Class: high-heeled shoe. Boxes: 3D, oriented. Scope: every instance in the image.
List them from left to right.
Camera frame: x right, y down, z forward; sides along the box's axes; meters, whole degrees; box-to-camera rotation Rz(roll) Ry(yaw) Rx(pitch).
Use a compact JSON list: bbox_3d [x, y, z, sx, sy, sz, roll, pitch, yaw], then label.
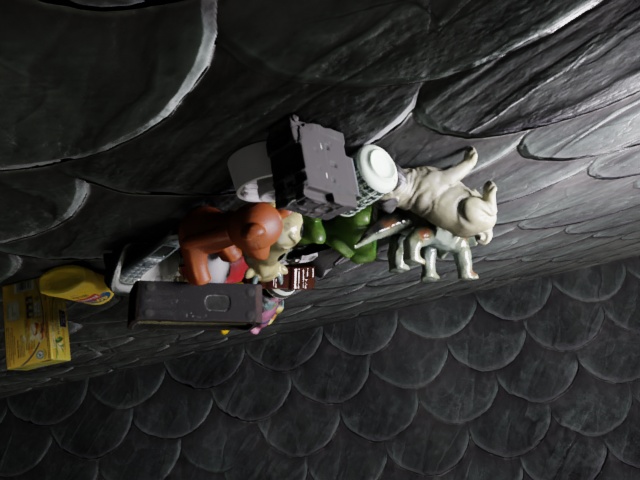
[{"bbox_3d":[0.042,0.015,1.277,0.145,0.086,0.249,-41,-164,-20],"label":"high-heeled shoe"}]

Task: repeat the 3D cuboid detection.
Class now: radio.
[{"bbox_3d":[-0.219,0.119,0.955,0.229,0.073,0.131,3,164,-20],"label":"radio"}]

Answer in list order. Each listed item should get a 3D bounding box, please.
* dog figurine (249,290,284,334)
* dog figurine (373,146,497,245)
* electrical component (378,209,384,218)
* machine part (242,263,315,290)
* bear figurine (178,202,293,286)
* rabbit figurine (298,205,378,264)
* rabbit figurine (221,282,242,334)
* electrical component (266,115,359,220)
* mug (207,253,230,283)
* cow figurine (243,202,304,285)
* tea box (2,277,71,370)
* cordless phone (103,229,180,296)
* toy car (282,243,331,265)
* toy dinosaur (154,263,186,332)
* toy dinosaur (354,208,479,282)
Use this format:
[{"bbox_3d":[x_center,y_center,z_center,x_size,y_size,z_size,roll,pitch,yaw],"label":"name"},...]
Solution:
[{"bbox_3d":[-0.149,0.162,1.518,0.191,0.108,0.219,-38,170,-46],"label":"dog figurine"},{"bbox_3d":[0.181,-0.055,0.898,0.191,0.172,0.121,-17,155,-12],"label":"dog figurine"},{"bbox_3d":[0.149,-0.055,1.106,0.102,0.045,0.078,-1,133,-44],"label":"electrical component"},{"bbox_3d":[-0.095,0.077,1.230,0.179,0.056,0.179,4,-178,0],"label":"machine part"},{"bbox_3d":[-0.129,0.001,0.851,0.196,0.131,0.120,4,-149,33],"label":"bear figurine"},{"bbox_3d":[0.015,-0.018,0.992,0.170,0.121,0.159,-1,175,15],"label":"rabbit figurine"},{"bbox_3d":[-0.230,0.156,1.400,0.122,0.162,0.173,-17,-172,-36],"label":"rabbit figurine"},{"bbox_3d":[-0.004,-0.090,0.708,0.058,0.115,0.134,-19,164,37],"label":"electrical component"},{"bbox_3d":[-0.200,0.018,0.996,0.109,0.081,0.107,-48,158,-40],"label":"mug"},{"bbox_3d":[-0.087,0.007,0.969,0.085,0.127,0.195,-2,159,-27],"label":"cow figurine"},{"bbox_3d":[-0.566,0.166,1.072,0.098,0.169,0.068,-12,165,3],"label":"tea box"},{"bbox_3d":[-0.292,0.030,0.989,0.184,0.089,0.146,-31,158,23],"label":"cordless phone"},{"bbox_3d":[-0.002,-0.003,1.105,0.202,0.056,0.073,-16,154,-25],"label":"toy car"},{"bbox_3d":[-0.374,0.157,1.342,0.199,0.105,0.471,-1,153,-14],"label":"toy dinosaur"},{"bbox_3d":[0.202,-0.027,1.023,0.131,0.192,0.404,-12,159,35],"label":"toy dinosaur"}]
